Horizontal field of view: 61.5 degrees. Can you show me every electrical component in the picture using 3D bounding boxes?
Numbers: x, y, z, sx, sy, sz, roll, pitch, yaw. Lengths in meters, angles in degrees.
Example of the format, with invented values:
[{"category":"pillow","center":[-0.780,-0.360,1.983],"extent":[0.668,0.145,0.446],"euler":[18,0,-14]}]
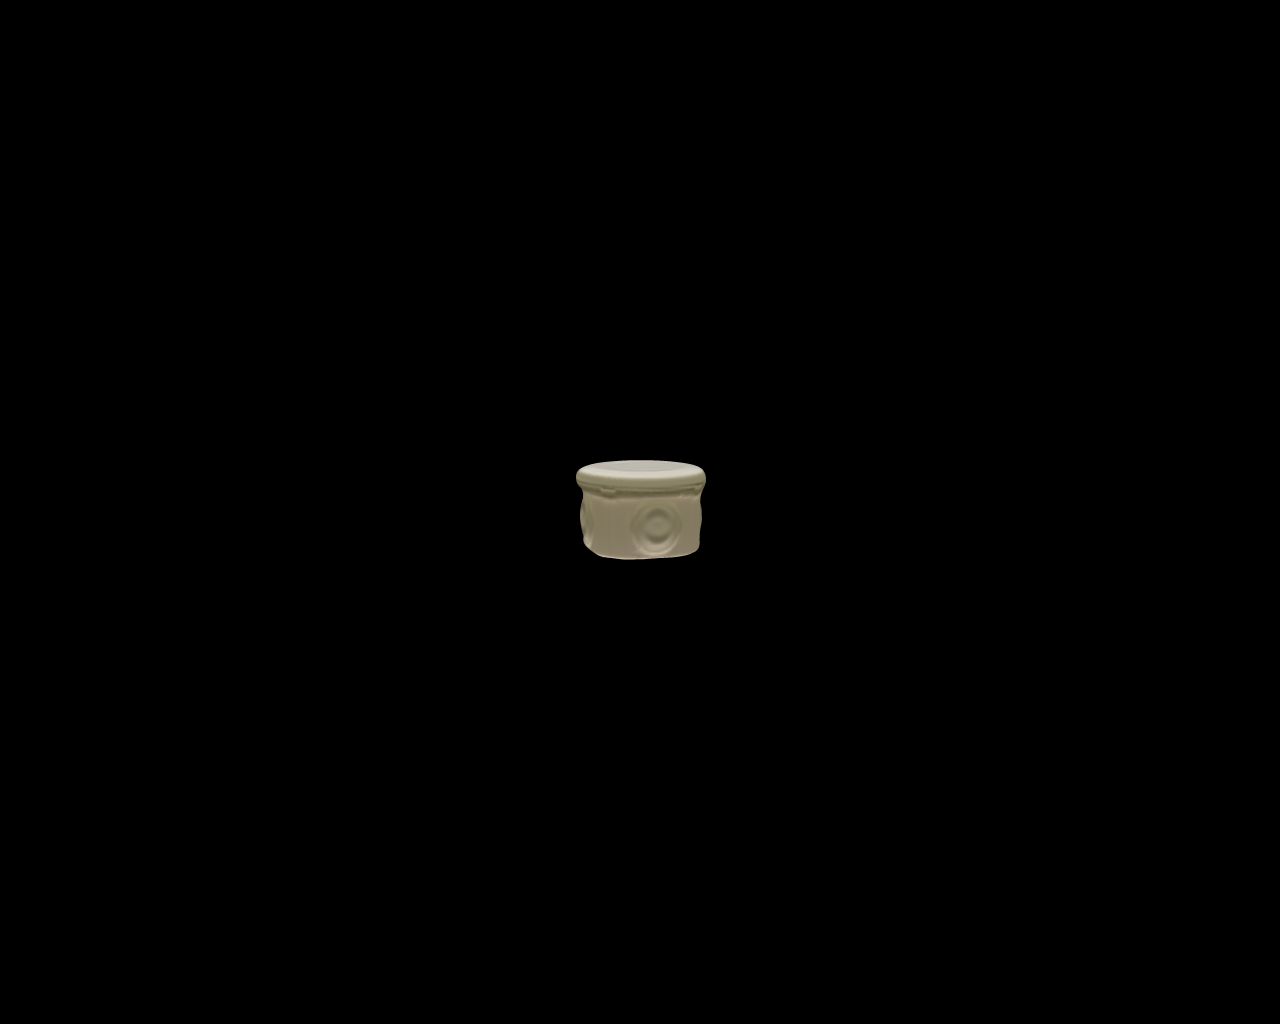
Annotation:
[{"category":"electrical component","center":[0.001,-0.003,0.650],"extent":[0.080,0.051,0.080],"euler":[0,10,0]}]
